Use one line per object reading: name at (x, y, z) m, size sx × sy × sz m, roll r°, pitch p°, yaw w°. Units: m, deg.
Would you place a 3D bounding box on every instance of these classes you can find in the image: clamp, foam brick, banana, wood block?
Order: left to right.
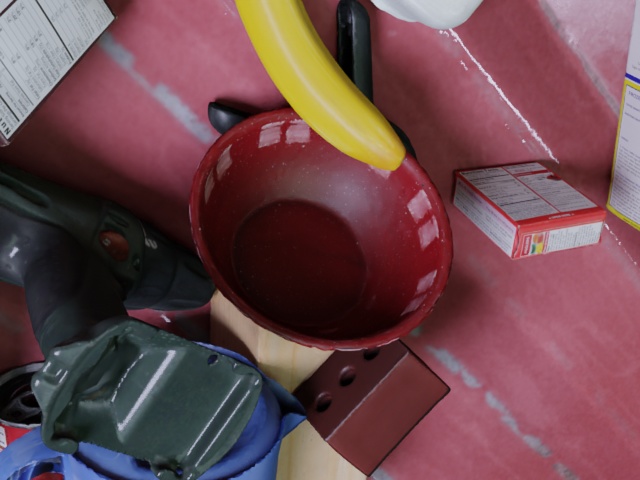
wood block at (-0.021, 0.109, 0.743) m, size 0.090 × 0.091 × 0.206 m, roll -9°, pitch 119°, yaw -23°
banana at (-0.011, -0.127, 0.625) m, size 0.037 × 0.070 × 0.198 m, roll -36°, pitch 109°, yaw -54°
clamp at (0.005, -0.059, 0.701) m, size 0.120 × 0.039 × 0.171 m, roll -28°, pitch 118°, yaw -3°
foam brick at (0.031, 0.097, 0.674) m, size 0.078 × 0.053 × 0.051 m, roll -48°, pitch 127°, yaw 1°

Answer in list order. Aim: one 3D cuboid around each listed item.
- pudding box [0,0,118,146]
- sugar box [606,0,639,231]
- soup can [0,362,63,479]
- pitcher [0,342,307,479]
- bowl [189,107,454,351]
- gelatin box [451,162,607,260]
pudding box at (-0.166, -0.116, 0.551) m, size 0.113 × 0.039 × 0.090 m, roll -58°, pitch 135°, yaw -34°
sugar box at (0.263, -0.087, 0.778) m, size 0.048 × 0.093 × 0.176 m, roll -9°, pitch 119°, yaw -23°
soup can at (-0.178, 0.140, 0.696) m, size 0.068 × 0.069 × 0.102 m, roll -10°, pitch 120°, yaw -22°
pitcher at (-0.105, 0.196, 0.669) m, size 0.144 × 0.149 × 0.243 m, roll -50°, pitch 151°, yaw -54°
bowl at (-0.004, 0.001, 0.642) m, size 0.161 × 0.162 × 0.055 m, roll -7°, pitch 156°, yaw -23°
gelatin box at (0.146, -0.022, 0.757) m, size 0.073 × 0.089 × 0.030 m, roll -9°, pitch 121°, yaw -22°
